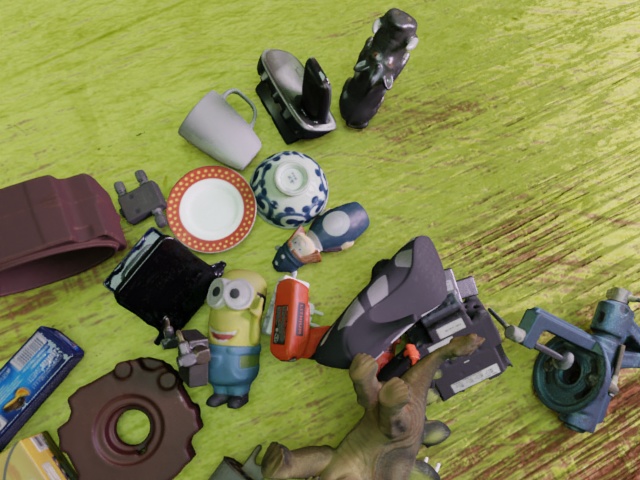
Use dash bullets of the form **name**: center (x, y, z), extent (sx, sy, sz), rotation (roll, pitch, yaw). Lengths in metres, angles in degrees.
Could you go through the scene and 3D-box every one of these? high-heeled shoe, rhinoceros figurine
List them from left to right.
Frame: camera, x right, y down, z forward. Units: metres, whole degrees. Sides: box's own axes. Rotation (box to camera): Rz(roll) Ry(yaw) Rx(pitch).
- **rhinoceros figurine**: center (0.080, -0.249, 0.784), extent (0.073, 0.190, 0.112), rotation (32, 48, 0)
- **high-heeled shoe**: center (0.084, 0.080, 0.719), extent (0.145, 0.249, 0.086), rotation (-29, 101, 29)

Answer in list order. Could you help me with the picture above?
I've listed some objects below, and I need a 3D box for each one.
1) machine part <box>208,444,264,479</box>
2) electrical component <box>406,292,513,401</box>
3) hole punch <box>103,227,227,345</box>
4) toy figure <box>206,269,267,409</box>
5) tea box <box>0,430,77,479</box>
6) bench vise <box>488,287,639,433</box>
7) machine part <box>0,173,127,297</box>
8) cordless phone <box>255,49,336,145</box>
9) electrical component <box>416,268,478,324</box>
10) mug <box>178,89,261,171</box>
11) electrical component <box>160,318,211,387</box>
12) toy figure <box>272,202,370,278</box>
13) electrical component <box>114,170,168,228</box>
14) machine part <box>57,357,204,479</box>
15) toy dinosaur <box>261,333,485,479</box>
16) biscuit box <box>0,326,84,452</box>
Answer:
- **machine part**: center (-0.143, 0.365, 0.671), extent (0.079, 0.079, 0.243), rotation (38, 77, 1)
- **electrical component**: center (0.188, 0.140, 0.741), extent (0.115, 0.058, 0.134), rotation (-27, 114, 4)
- **hole punch**: center (-0.216, 0.055, 0.731), extent (0.142, 0.092, 0.115), rotation (-54, 126, -16)
- **toy figure**: center (-0.116, 0.129, 0.723), extent (0.082, 0.089, 0.180), rotation (3, 90, -3)
- **tea box**: center (-0.325, 0.322, 0.643), extent (0.068, 0.098, 0.169), rotation (-35, 83, -14)
- **bench vise**: center (0.363, 0.150, 0.761), extent (0.240, 0.129, 0.223), rotation (26, 94, -21)
- **machine part**: center (-0.351, 0.003, 0.654), extent (0.201, 0.201, 0.087), rotation (-21, 84, -12)
- **cordless phone**: center (-0.033, -0.226, 0.761), extent (0.089, 0.184, 0.146), rotation (-28, 84, -9)
- **electrical component**: center (0.184, 0.082, 0.797), extent (0.119, 0.048, 0.075), rotation (-11, 81, -9)
- **mug**: center (-0.134, -0.161, 0.790), extent (0.107, 0.081, 0.109), rotation (42, 71, -10)
- **electrical component**: center (-0.171, 0.143, 0.682), extent (0.045, 0.102, 0.078), rotation (0, 102, -30)
- **toy figure**: center (-0.002, -0.003, 0.784), extent (0.154, 0.057, 0.064), rotation (-30, 46, -12)
- **electrical component**: center (-0.255, -0.052, 0.765), extent (0.063, 0.021, 0.094), rotation (-29, 77, 1)
- **machine part**: center (-0.242, 0.243, 0.694), extent (0.179, 0.056, 0.179), rotation (1, 79, -8)
- **toy dinosaur**: center (0.036, 0.290, 0.636), extent (0.471, 0.105, 0.198), rotation (-48, 127, 5)
- **biscuit box**: center (-0.393, 0.204, 0.676), extent (0.059, 0.063, 0.202), rotation (39, 75, 2)
